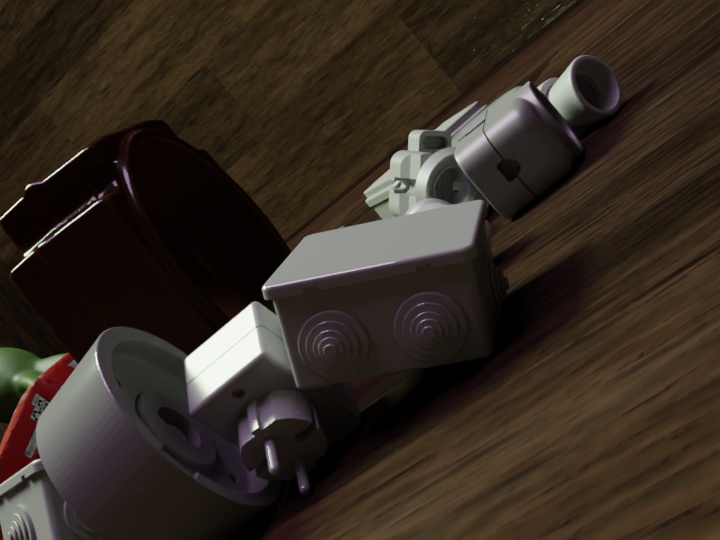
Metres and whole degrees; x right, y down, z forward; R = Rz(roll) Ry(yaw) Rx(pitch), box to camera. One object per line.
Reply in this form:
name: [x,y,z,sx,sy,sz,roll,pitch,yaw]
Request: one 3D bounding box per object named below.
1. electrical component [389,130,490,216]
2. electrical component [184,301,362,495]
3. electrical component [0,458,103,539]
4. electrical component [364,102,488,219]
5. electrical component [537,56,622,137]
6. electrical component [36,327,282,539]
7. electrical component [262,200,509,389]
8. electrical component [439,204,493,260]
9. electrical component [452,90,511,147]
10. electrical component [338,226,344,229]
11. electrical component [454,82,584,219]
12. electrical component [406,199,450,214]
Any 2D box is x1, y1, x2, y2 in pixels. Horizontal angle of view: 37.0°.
electrical component: [0.057,-0.057,0.751,0.058,0.078,0.057,-2,9,-23]
electrical component: [-0.036,0.066,0.474,0.047,0.066,0.076,-39,35,15]
electrical component: [-0.135,0.123,0.562,0.100,0.048,0.100,-7,-16,-36]
electrical component: [0.068,-0.084,0.933,0.109,0.056,0.109,-42,6,-12]
electrical component: [0.143,-0.113,0.730,0.045,0.045,0.055,-44,7,-35]
electrical component: [-0.095,0.085,0.486,0.060,0.108,0.108,-46,5,10]
electrical component: [0.014,0.010,0.468,0.100,0.048,0.099,-11,14,13]
electrical component: [0.044,-0.009,0.596,0.043,0.043,0.062,-43,5,-26]
electrical component: [0.106,-0.095,0.805,0.080,0.051,0.080,-40,6,5]
electrical component: [0.002,0.000,0.694,0.048,0.062,0.048,-40,6,5]
electrical component: [0.101,-0.079,0.680,0.059,0.053,0.095,-39,9,18]
electrical component: [0.051,-0.025,0.694,0.040,0.040,0.046,-41,11,-3]
